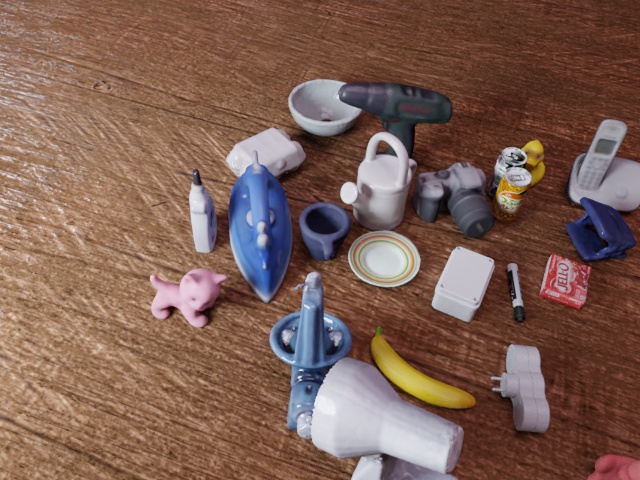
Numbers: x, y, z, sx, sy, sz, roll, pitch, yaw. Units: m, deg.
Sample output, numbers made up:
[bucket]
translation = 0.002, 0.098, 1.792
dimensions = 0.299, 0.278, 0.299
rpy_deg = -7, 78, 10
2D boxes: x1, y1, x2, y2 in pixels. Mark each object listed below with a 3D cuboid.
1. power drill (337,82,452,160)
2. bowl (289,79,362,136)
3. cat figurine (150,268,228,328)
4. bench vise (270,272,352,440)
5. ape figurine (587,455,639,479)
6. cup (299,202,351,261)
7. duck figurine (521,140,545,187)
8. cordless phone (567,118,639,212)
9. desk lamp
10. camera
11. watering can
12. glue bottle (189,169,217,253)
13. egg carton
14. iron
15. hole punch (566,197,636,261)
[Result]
[power drill]
translation = 0.143, -0.225, 1.154
dimensions = 0.230, 0.208, 0.075
rpy_deg = -5, 50, -7
[bowl]
translation = 0.012, -0.284, 1.283
dimensions = 0.167, 0.075, 0.167
rpy_deg = 2, 50, -2
[cat figurine]
translation = -0.215, 0.082, 0.932
dimensions = 0.127, 0.118, 0.067
rpy_deg = 10, 50, 5
[bench vise]
translation = -0.002, 0.161, 0.811
dimensions = 0.121, 0.220, 0.207
rpy_deg = -12, 51, -12
[ape figurine]
translation = 0.422, 0.326, 0.781
dimensions = 0.076, 0.092, 0.077
rpy_deg = -3, 50, -5
[cup]
translation = 0.009, 0.004, 1.027
dimensions = 0.092, 0.095, 0.117
rpy_deg = -3, 50, -6
[duck figurine]
translation = 0.443, -0.172, 1.207
dimensions = 0.077, 0.086, 0.105
rpy_deg = 21, 52, 15
[cordless phone]
translation = 0.584, -0.149, 1.131
dimensions = 0.147, 0.185, 0.094
rpy_deg = 9, 50, 5
[desk lamp]
translation = 0.091, 0.264, 0.734
dimensions = 0.202, 0.214, 0.118
rpy_deg = 24, 53, 17
[camera]
translation = 0.269, -0.077, 1.106
dimensions = 0.143, 0.101, 0.136
rpy_deg = -9, 51, -11
[watering can]
translation = 0.115, -0.110, 1.064
dimensions = 0.100, 0.194, 0.173
rpy_deg = 24, 53, 17
[glue bottle]
translation = -0.210, -0.058, 1.014
dimensions = 0.037, 0.173, 0.078
rpy_deg = 0, 50, -3
[egg carton]
translation = -0.110, -0.168, 1.181
dimensions = 0.150, 0.069, 0.107
rpy_deg = -32, 58, -26
[iron]
translation = -0.104, -0.033, 1.020
dimensions = 0.119, 0.141, 0.258
rpy_deg = -5, 50, -8
[hole punch]
translation = 0.539, -0.026, 1.086
dimensions = 0.101, 0.091, 0.108
rpy_deg = -5, 50, -8
